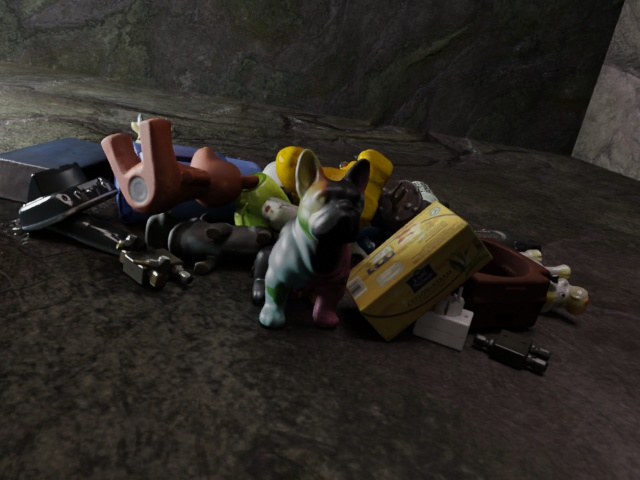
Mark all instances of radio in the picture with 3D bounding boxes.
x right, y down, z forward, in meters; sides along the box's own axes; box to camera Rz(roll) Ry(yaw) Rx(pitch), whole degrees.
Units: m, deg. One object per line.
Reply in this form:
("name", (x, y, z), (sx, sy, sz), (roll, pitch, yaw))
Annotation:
("radio", (-0.458, -0.124, 0.968), (0.131, 0.073, 0.230), (13, 21, 3))

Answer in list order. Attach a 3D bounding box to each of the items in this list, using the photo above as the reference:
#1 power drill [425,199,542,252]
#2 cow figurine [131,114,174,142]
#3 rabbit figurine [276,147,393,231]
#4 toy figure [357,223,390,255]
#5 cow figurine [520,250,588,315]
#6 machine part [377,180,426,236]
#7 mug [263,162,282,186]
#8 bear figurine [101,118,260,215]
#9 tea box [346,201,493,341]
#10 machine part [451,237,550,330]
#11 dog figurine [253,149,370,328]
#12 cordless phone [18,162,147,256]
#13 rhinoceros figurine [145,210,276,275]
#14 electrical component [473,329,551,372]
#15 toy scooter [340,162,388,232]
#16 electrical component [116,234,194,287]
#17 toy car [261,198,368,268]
("power drill", (0.294, -0.011, 1.075), (0.232, 0.085, 0.208), (-4, 32, -31))
("cow figurine", (-0.352, -0.180, 1.099), (0.085, 0.127, 0.195), (9, 22, -16))
("rabbit figurine", (0.008, -0.092, 0.854), (0.173, 0.122, 0.162), (24, -16, -9))
("toy figure", (0.074, -0.004, 0.949), (0.064, 0.057, 0.155), (4, 17, -29))
("cow figurine", (0.354, 0.069, 0.881), (0.098, 0.068, 0.167), (0, 18, -15))
("machine part", (0.151, -0.035, 0.929), (0.079, 0.079, 0.243), (20, -11, 24))
("mug", (-0.103, -0.114, 1.123), (0.110, 0.080, 0.107), (18, 29, -2))
("bear figurine", (-0.189, -0.103, 0.776), (0.120, 0.131, 0.196), (-11, 8, 36))
("tea box", (0.120, 0.037, 0.691), (0.068, 0.169, 0.098), (50, 5, -25))
("machine part", (0.224, 0.056, 0.821), (0.201, 0.087, 0.202), (2, 23, -25))
("dog figurine", (-0.010, -0.008, 0.672), (0.108, 0.219, 0.192), (9, 20, -17))
("cordless phone", (-0.331, -0.036, 0.809), (0.184, 0.088, 0.146), (24, 20, 2))
("rhinoceros figurine", (-0.157, -0.003, 0.789), (0.190, 0.073, 0.112), (6, 21, -14))
("electrical component", (0.248, 0.139, 0.695), (0.094, 0.021, 0.063), (19, 21, 24))
("toy scooter", (0.088, -0.087, 1.040), (0.183, 0.075, 0.135), (50, 6, -37))
("electrical component", (-0.223, 0.028, 0.707), (0.078, 0.045, 0.102), (-9, 27, -41))
("toy car", (-0.002, -0.003, 0.828), (0.201, 0.056, 0.074), (28, 6, -31))
